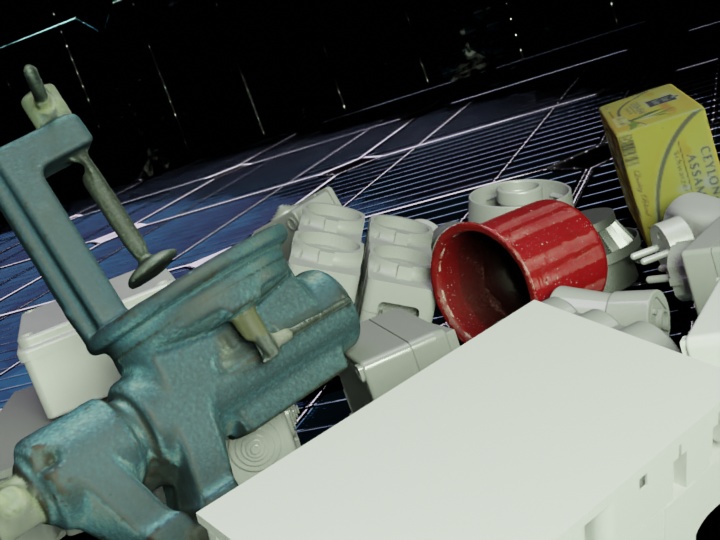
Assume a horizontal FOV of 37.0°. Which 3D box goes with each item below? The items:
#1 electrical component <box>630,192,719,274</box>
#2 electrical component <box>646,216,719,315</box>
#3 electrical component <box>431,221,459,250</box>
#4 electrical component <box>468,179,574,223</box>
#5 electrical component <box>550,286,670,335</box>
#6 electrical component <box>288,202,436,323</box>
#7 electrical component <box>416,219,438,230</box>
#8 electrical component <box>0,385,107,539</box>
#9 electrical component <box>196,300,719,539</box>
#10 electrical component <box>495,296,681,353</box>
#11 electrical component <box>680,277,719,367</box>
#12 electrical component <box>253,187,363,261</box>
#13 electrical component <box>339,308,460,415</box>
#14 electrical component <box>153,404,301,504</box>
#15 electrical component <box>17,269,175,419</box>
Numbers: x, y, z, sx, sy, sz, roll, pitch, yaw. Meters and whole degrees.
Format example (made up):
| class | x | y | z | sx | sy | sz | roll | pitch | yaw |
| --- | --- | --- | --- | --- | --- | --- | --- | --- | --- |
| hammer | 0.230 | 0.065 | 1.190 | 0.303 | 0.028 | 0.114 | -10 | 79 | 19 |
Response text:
| class | x | y | z | sx | sy | sz | roll | pitch | yaw |
| --- | --- | --- | --- | --- | --- | --- | --- | --- | --- |
| electrical component | 0.222 | -0.020 | 0.721 | 0.079 | 0.044 | 0.077 | -20 | 13 | -2 |
| electrical component | 0.212 | -0.001 | 0.650 | 0.077 | 0.047 | 0.066 | -8 | 17 | 42 |
| electrical component | 0.082 | -0.014 | 0.885 | 0.055 | 0.055 | 0.047 | -20 | 9 | -3 |
| electrical component | 0.142 | -0.044 | 0.954 | 0.099 | 0.064 | 0.099 | -6 | 19 | 2 |
| electrical component | 0.148 | 0.030 | 0.633 | 0.065 | 0.044 | 0.044 | -4 | 19 | 37 |
| electrical component | 0.000 | 0.000 | 0.816 | 0.105 | 0.060 | 0.186 | 11 | 15 | -2 |
| electrical component | 0.045 | -0.013 | 0.970 | 0.044 | 0.044 | 0.065 | -11 | 20 | 34 |
| electrical component | -0.189 | 0.119 | 0.711 | 0.105 | 0.060 | 0.186 | -20 | 13 | -1 |
| electrical component | 0.049 | 0.090 | 0.410 | 0.186 | 0.060 | 0.105 | -28 | 33 | -33 |
| electrical component | 0.102 | 0.057 | 0.557 | 0.074 | 0.052 | 0.138 | -23 | 13 | -15 |
| electrical component | 0.193 | 0.037 | 0.485 | 0.061 | 0.061 | 0.096 | -11 | 15 | 34 |
| electrical component | -0.044 | -0.018 | 0.982 | 0.048 | 0.099 | 0.100 | -33 | 6 | -33 |
| electrical component | 0.023 | 0.062 | 0.631 | 0.061 | 0.061 | 0.096 | -22 | 13 | -13 |
| electrical component | -0.082 | 0.104 | 0.636 | 0.100 | 0.048 | 0.100 | -19 | 9 | -6 |
| electrical component | -0.168 | 0.044 | 0.722 | 0.109 | 0.056 | 0.109 | -22 | 13 | -12 |
